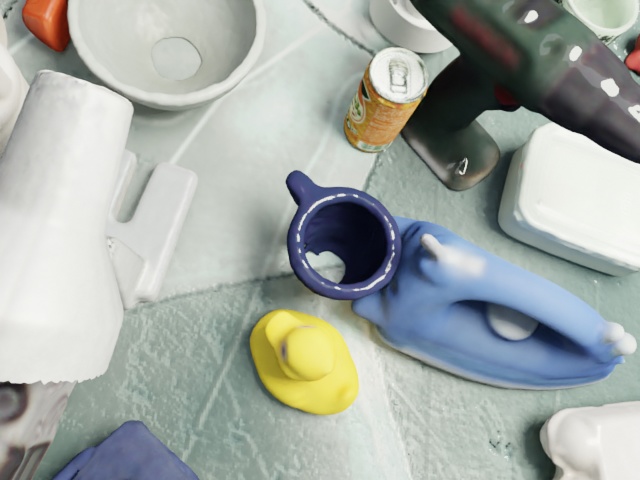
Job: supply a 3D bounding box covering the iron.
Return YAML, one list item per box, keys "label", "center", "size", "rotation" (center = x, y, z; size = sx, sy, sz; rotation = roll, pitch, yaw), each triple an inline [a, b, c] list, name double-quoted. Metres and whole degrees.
- label: "iron"
  center: [0.166, 0.060, 0.477]
  size: [0.258, 0.141, 0.119]
  rotation: [23, 73, -4]

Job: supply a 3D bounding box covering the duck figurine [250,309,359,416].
- label: "duck figurine"
  center: [-0.008, 0.097, 0.464]
  size: [0.104, 0.086, 0.077]
  rotation: [44, 72, 3]

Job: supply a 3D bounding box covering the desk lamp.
- label: "desk lamp"
  center: [-0.169, -0.006, 0.394]
  size: [0.118, 0.213, 0.203]
  rotation: [17, 73, -5]

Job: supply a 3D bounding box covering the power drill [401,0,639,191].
- label: "power drill"
  center: [0.153, -0.122, 0.487]
  size: [0.076, 0.208, 0.229]
  rotation: [-40, 85, -17]

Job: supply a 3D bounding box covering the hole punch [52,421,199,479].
- label: "hole punch"
  center: [-0.146, 0.196, 0.410]
  size: [0.101, 0.091, 0.109]
  rotation: [44, 72, 3]

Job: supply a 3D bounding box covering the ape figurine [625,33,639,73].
- label: "ape figurine"
  center: [0.393, -0.212, 0.616]
  size: [0.076, 0.092, 0.078]
  rotation: [-22, 80, -15]

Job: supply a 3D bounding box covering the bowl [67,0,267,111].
- label: "bowl"
  center: [-0.133, -0.183, 0.520]
  size: [0.167, 0.074, 0.167]
  rotation: [3, 75, -10]

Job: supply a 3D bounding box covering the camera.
- label: "camera"
  center: [-0.263, 0.121, 0.402]
  size: [0.137, 0.100, 0.143]
  rotation: [23, 73, -4]

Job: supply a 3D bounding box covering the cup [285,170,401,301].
- label: "cup"
  center: [0.004, 0.002, 0.487]
  size: [0.092, 0.095, 0.118]
  rotation: [-36, 84, -17]

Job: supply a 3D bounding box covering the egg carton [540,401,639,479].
- label: "egg carton"
  center: [0.268, 0.196, 0.498]
  size: [0.150, 0.069, 0.107]
  rotation: [-3, 76, -11]

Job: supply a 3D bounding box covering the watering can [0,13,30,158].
- label: "watering can"
  center: [-0.264, -0.097, 0.411]
  size: [0.101, 0.194, 0.173]
  rotation: [-12, 78, -13]
